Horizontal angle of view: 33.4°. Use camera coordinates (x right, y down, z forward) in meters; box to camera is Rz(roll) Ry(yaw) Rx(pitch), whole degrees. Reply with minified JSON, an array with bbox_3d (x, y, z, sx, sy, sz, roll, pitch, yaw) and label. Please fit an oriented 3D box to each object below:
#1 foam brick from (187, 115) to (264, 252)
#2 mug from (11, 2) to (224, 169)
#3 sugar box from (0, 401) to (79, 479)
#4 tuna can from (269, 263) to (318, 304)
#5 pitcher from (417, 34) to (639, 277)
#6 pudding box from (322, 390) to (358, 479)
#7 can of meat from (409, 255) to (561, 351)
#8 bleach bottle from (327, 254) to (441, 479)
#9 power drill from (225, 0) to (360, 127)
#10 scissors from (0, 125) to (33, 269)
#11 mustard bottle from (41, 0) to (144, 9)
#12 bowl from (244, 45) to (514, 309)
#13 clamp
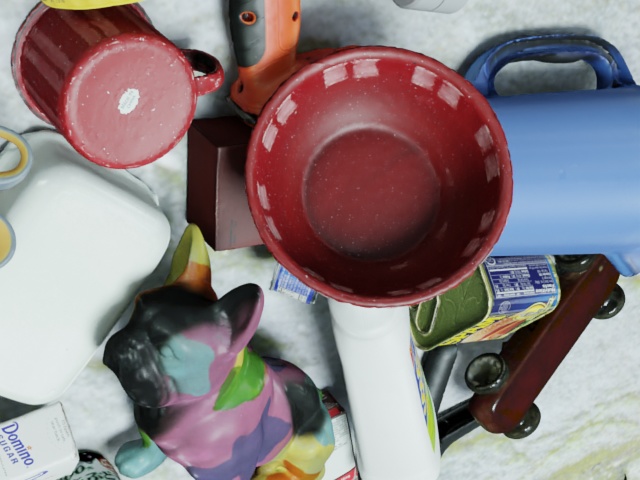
[{"bbox_3d":[-0.056,-0.039,0.713,0.052,0.051,0.078,-9,121,-27],"label":"foam brick"},{"bbox_3d":[-0.112,-0.094,0.626,0.117,0.082,0.093,-9,121,-28],"label":"mug"},{"bbox_3d":[-0.246,0.161,0.686,0.176,0.048,0.093,-17,167,-21],"label":"sugar box"},{"bbox_3d":[-0.005,0.001,0.745,0.034,0.086,0.086,21,108,1],"label":"tuna can"},{"bbox_3d":[0.147,-0.059,0.791,0.242,0.149,0.145,-4,134,-27],"label":"pitcher"},{"bbox_3d":[-0.016,0.190,0.881,0.090,0.039,0.113,-23,125,-19],"label":"pudding box"},{"bbox_3d":[0.129,0.047,0.854,0.083,0.057,0.102,-3,158,-35],"label":"can of meat"},{"bbox_3d":[0.044,0.091,0.779,0.068,0.102,0.251,-8,144,6],"label":"bleach bottle"},{"bbox_3d":[-0.002,-0.171,0.667,0.184,0.057,0.187,-19,122,-17],"label":"power drill"},{"bbox_3d":[-0.256,-0.014,0.583,0.201,0.016,0.096,-13,94,-14],"label":"scissors"},{"bbox_3d":[-0.128,-0.218,0.547,0.096,0.058,0.191,-4,126,14],"label":"mustard bottle"},{"bbox_3d":[0.034,-0.035,0.659,0.162,0.162,0.055,-37,173,-9],"label":"bowl"},{"bbox_3d":[0.096,0.175,0.944,0.120,0.039,0.171,33,94,-35],"label":"clamp"}]
